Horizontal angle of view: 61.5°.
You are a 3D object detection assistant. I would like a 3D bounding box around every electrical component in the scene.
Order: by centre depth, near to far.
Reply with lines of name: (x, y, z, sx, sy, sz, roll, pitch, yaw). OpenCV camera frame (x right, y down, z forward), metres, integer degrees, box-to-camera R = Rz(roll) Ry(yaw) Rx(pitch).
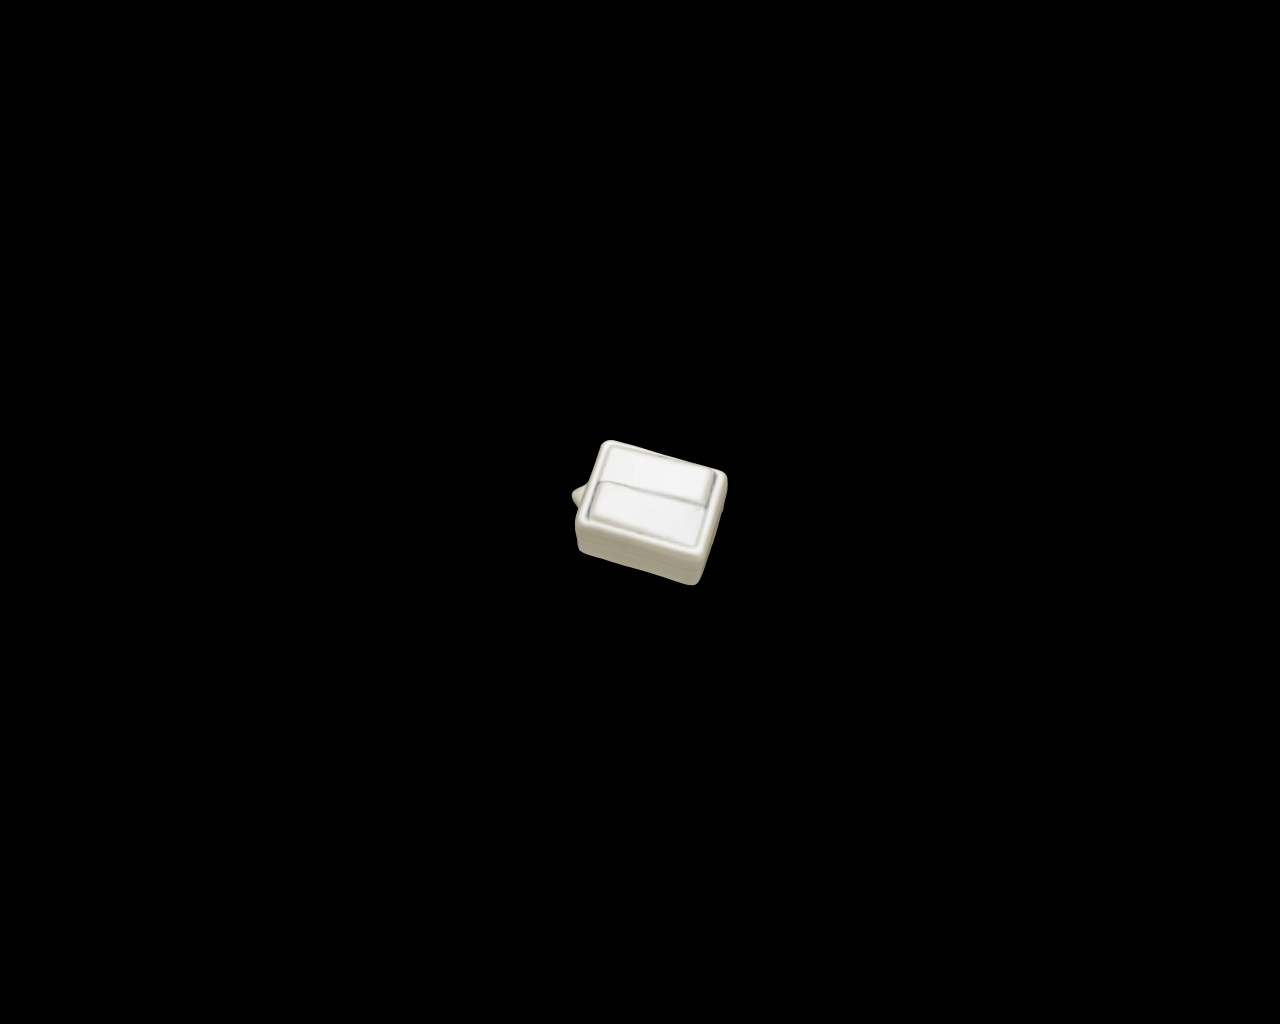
electrical component: (0.001, -0.003, 0.650, 0.096, 0.062, 0.061, 17, -22, 7)
